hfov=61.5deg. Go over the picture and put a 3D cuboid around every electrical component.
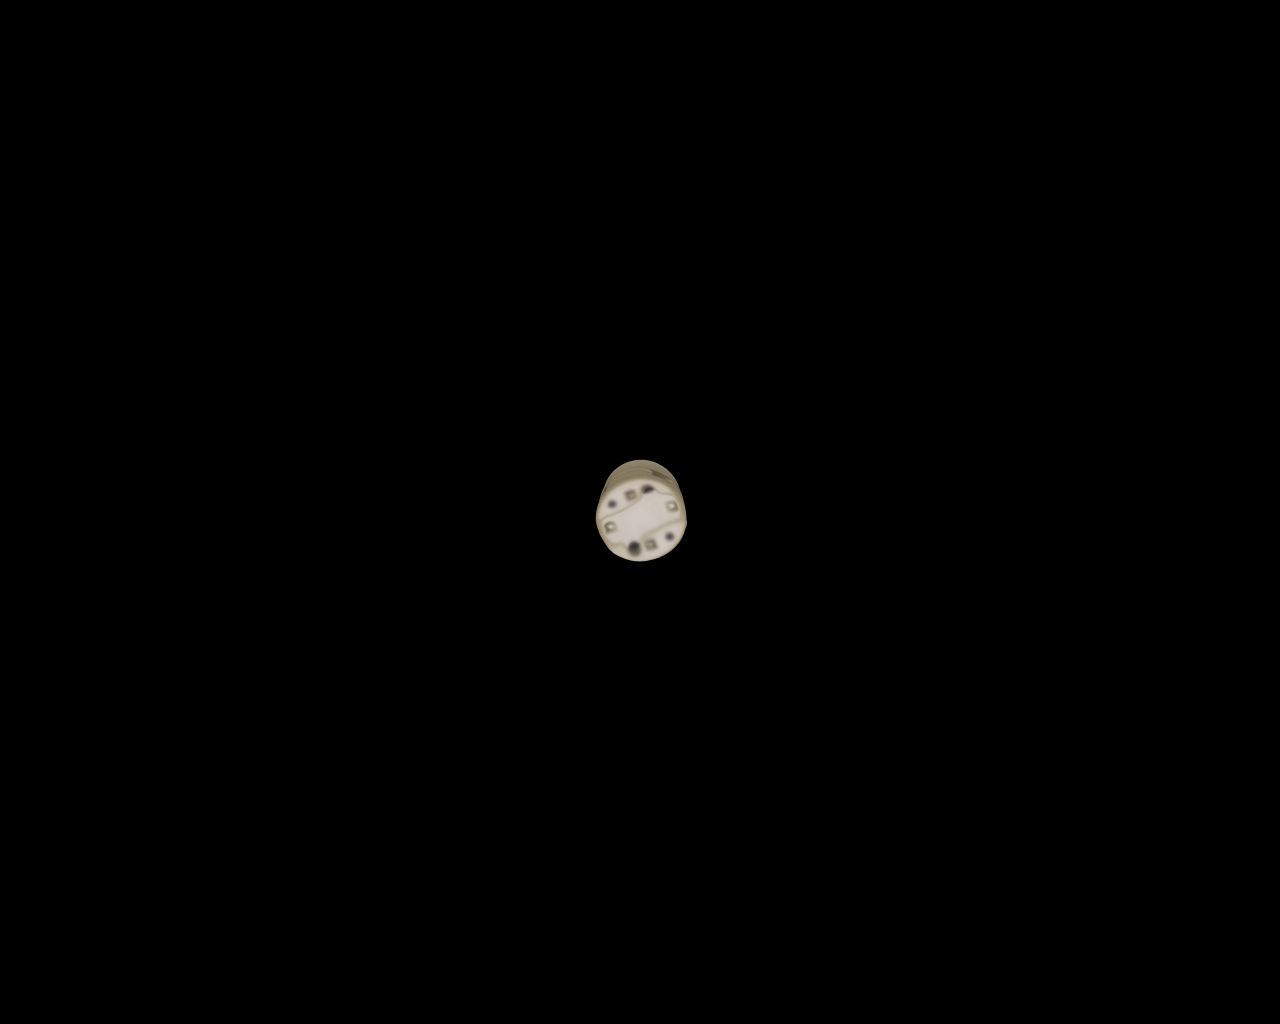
[{"bbox_3d":[0.001,-0.003,0.650,0.055,0.055,0.047,0,20,0],"label":"electrical component"}]
